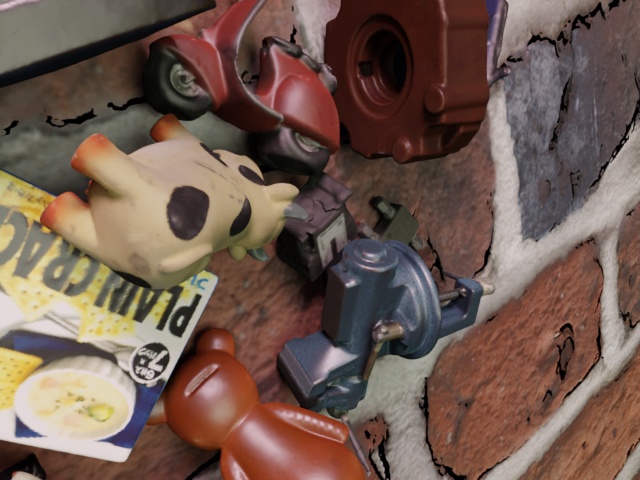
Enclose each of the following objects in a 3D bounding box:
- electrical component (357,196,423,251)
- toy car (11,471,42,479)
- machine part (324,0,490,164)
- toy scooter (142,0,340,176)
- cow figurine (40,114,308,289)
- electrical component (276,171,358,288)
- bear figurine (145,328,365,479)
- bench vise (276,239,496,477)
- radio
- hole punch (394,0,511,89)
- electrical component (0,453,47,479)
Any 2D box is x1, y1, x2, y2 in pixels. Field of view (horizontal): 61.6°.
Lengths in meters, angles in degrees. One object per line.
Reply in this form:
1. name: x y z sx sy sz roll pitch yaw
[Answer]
1. electrical component: 0.081 -0.005 0.605 0.094 0.021 0.063 41 75 -36
2. toy car: -0.175 0.247 0.375 0.073 0.056 0.201 -41 123 -32
3. machine part: 0.068 -0.152 0.473 0.056 0.180 0.179 -14 108 -31
4. toy scooter: -0.047 -0.140 0.447 0.183 0.075 0.135 22 78 -38
5. cow figurine: -0.085 -0.025 0.390 0.127 0.195 0.085 42 110 -4
6. electrical component: -0.001 -0.002 0.522 0.075 0.048 0.119 -46 153 -18
7. bear figurine: -0.061 0.183 0.472 0.120 0.196 0.131 -46 159 -34
8. bench vise: 0.082 0.091 0.556 0.240 0.129 0.223 -11 116 -28
9. radio: -0.189 -0.125 0.305 0.229 0.131 0.073 -31 117 -28
10. hole punch: 0.108 -0.193 0.521 0.092 0.142 0.115 24 71 -40
11. electrical component: -0.250 0.243 0.387 0.134 0.058 0.114 -25 112 -31
